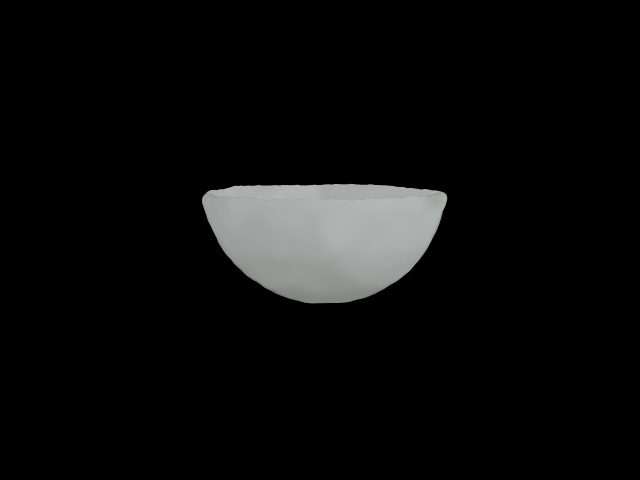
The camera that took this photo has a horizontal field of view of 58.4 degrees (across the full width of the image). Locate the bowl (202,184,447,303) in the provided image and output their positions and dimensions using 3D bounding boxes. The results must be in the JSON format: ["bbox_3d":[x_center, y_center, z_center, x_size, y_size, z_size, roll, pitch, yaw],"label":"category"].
[{"bbox_3d":[0.004,0.001,0.400,0.167,0.075,0.167,0,8,0],"label":"bowl"}]
